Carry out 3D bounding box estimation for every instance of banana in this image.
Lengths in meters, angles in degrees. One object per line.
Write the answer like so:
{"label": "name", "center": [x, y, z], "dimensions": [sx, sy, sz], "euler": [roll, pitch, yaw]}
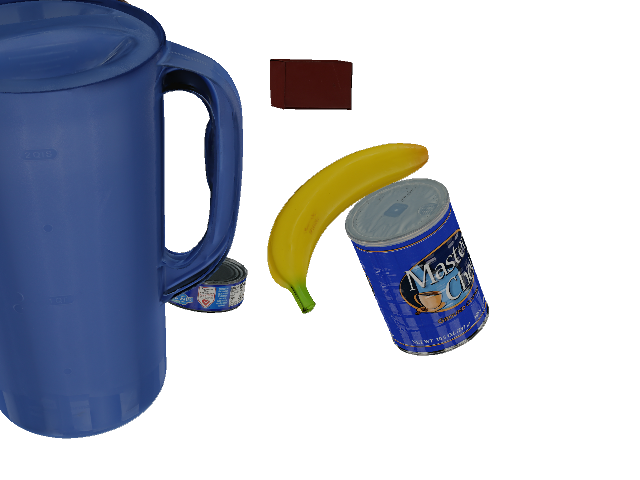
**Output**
{"label": "banana", "center": [0.013, -0.025, 0.855], "dimensions": [0.069, 0.197, 0.037], "euler": [36, -32, 4]}

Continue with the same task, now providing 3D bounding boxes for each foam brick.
{"label": "foam brick", "center": [-0.010, -0.166, 1.137], "dimensions": [0.078, 0.051, 0.053], "euler": [-2, 12, -19]}

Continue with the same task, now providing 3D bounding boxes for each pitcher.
{"label": "pitcher", "center": [-0.138, -0.008, 0.610], "dimensions": [0.144, 0.243, 0.149], "euler": [-28, 43, -36]}

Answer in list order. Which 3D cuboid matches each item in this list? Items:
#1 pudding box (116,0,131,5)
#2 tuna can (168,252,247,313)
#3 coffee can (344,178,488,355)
{"label": "pudding box", "center": [-0.196, -0.144, 0.795], "dimensions": [0.090, 0.113, 0.039], "euler": [35, -4, 26]}
{"label": "tuna can", "center": [-0.117, 0.042, 1.067], "dimensions": [0.086, 0.034, 0.086], "euler": [8, 17, -3]}
{"label": "coffee can", "center": [0.095, 0.026, 1.034], "dimensions": [0.103, 0.140, 0.103], "euler": [-18, 30, 10]}
